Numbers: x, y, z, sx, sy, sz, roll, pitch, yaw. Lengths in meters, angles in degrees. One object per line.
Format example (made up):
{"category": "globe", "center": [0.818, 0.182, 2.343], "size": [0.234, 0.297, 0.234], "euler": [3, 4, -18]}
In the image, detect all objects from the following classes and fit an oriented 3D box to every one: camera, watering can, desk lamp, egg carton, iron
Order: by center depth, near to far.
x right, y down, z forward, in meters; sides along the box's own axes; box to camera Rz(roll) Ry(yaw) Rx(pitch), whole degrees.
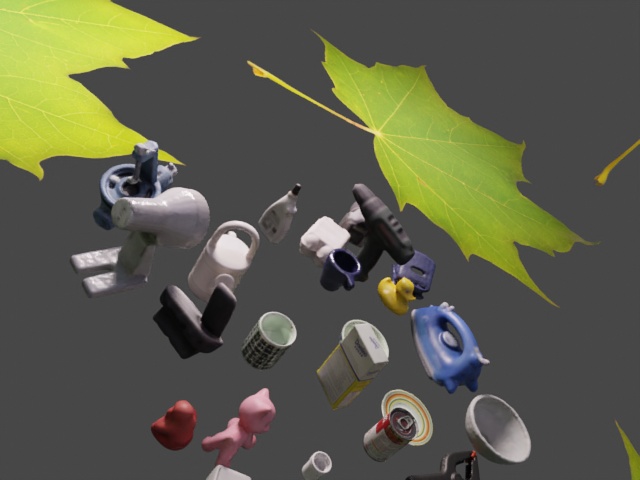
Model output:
{"category": "desk lamp", "center": [-0.335, -0.004, 1.088], "size": [0.204, 0.213, 0.117], "euler": [-14, 59, -47]}
{"category": "watering can", "center": [-0.189, 0.042, 1.174], "size": [0.101, 0.194, 0.172], "euler": [6, 45, -35]}
{"category": "iron", "center": [0.318, 0.242, 1.412], "size": [0.119, 0.141, 0.258], "euler": [6, 45, -35]}
{"category": "egg carton", "center": [0.014, 0.005, 1.489], "size": [0.107, 0.069, 0.150], "euler": [37, 36, 2]}
{"category": "camera", "center": [0.133, -0.052, 1.626], "size": [0.143, 0.100, 0.137], "euler": [28, 36, -12]}

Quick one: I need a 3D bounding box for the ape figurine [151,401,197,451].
{"category": "ape figurine", "center": [-0.232, 0.297, 0.940], "size": [0.078, 0.092, 0.076], "euler": [3, 47, -37]}

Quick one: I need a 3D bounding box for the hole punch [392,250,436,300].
{"category": "hole punch", "center": [0.260, 0.094, 1.574], "size": [0.109, 0.091, 0.101], "euler": [26, 37, -14]}

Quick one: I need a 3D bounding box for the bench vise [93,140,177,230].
{"category": "bench vise", "center": [-0.376, -0.140, 1.202], "size": [0.122, 0.219, 0.207], "euler": [29, 36, -10]}

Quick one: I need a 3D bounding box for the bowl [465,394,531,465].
{"category": "bowl", "center": [0.391, 0.443, 1.305], "size": [0.168, 0.074, 0.167], "euler": [22, 38, -18]}

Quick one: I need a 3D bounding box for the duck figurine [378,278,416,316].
{"category": "duck figurine", "center": [0.206, 0.133, 1.491], "size": [0.078, 0.086, 0.104], "euler": [-12, 57, -46]}

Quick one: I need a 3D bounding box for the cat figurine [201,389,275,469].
{"category": "cat figurine", "center": [-0.127, 0.317, 0.982], "size": [0.067, 0.117, 0.128], "euler": [44, 36, 12]}

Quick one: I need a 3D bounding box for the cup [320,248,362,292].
{"category": "cup", "center": [0.046, 0.092, 1.396], "size": [0.092, 0.095, 0.117], "euler": [11, 43, -31]}

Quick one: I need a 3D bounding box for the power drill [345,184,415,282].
{"category": "power drill", "center": [0.124, -0.001, 1.469], "size": [0.229, 0.208, 0.076], "euler": [44, 36, 11]}

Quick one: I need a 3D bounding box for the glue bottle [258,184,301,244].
{"category": "glue bottle", "center": [-0.089, -0.072, 1.404], "size": [0.037, 0.173, 0.078], "euler": [-11, 56, -46]}

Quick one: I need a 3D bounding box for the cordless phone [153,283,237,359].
{"category": "cordless phone", "center": [-0.222, 0.120, 1.067], "size": [0.147, 0.185, 0.094], "euler": [45, 37, 13]}
